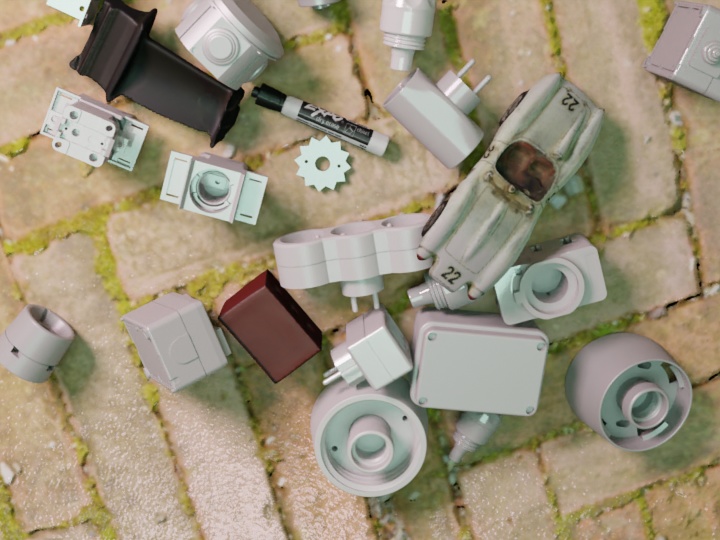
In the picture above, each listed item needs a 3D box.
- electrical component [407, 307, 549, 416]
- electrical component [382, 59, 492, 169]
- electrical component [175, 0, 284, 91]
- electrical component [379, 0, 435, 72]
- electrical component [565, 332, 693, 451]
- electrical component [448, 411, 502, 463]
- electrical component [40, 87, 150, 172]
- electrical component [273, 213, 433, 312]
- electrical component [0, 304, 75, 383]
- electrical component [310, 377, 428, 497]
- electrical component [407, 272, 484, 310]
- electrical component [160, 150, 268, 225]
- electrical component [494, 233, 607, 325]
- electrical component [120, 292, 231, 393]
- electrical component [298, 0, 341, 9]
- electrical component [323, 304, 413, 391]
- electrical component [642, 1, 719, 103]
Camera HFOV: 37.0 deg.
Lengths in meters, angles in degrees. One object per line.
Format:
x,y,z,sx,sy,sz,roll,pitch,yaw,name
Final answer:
0.102,0.080,0.936,0.113,0.057,0.078,6,105,-5,electrical component
0.073,-0.137,0.885,0.077,0.044,0.079,42,101,-11,electrical component
-0.103,-0.186,0.851,0.051,0.080,0.080,-42,102,15,electrical component
0.037,-0.193,0.869,0.043,0.043,0.062,6,107,-3,electrical component
0.242,0.110,0.958,0.099,0.064,0.099,-5,110,-13,electrical component
0.100,0.147,0.970,0.035,0.035,0.061,29,106,-8,electrical component
-0.219,-0.113,0.878,0.081,0.063,0.042,22,105,-7,electrical component
0.000,0.000,0.918,0.138,0.052,0.073,-9,105,1,electrical component
-0.281,0.063,0.931,0.055,0.055,0.047,37,99,-10,electrical component
0.009,0.149,0.955,0.108,0.060,0.108,0,106,-1,electrical component
0.072,0.015,0.928,0.062,0.043,0.043,-21,105,6,electrical component
-0.119,-0.071,0.891,0.081,0.063,0.042,16,105,-5,electrical component
0.159,0.008,0.921,0.089,0.055,0.050,-15,105,3,electrical component
-0.158,0.058,0.918,0.061,0.096,0.061,-28,106,-22,electrical component
-0.036,-0.242,0.856,0.044,0.044,0.065,-7,110,1,electrical component
0.000,0.076,0.932,0.077,0.065,0.047,-32,104,7,electrical component
0.276,-0.171,0.851,0.061,0.096,0.061,23,104,-7,electrical component
